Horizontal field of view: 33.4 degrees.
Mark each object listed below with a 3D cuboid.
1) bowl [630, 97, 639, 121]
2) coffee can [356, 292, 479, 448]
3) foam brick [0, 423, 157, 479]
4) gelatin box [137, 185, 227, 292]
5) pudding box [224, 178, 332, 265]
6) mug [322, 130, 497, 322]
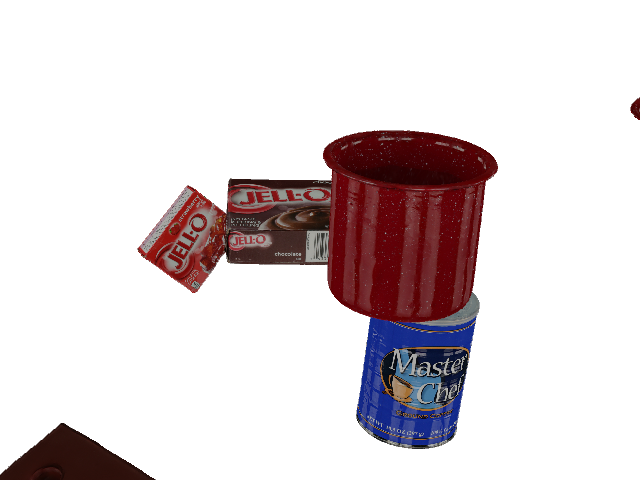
[{"bbox_3d":[0.365,-0.096,0.970,0.162,0.055,0.162,-4,23,2],"label":"bowl"},{"bbox_3d":[0.094,0.116,1.044,0.103,0.140,0.103,6,22,-2],"label":"coffee can"},{"bbox_3d":[-0.096,0.126,0.450,0.078,0.051,0.052,23,45,29],"label":"foam brick"},{"bbox_3d":[-0.136,-0.001,1.121,0.073,0.089,0.030,39,-3,-30],"label":"gelatin box"},{"bbox_3d":[-0.023,-0.017,0.900,0.113,0.039,0.090,2,31,-5],"label":"pudding box"},{"bbox_3d":[0.049,-0.012,0.594,0.093,0.081,0.117,9,24,14],"label":"mug"}]
